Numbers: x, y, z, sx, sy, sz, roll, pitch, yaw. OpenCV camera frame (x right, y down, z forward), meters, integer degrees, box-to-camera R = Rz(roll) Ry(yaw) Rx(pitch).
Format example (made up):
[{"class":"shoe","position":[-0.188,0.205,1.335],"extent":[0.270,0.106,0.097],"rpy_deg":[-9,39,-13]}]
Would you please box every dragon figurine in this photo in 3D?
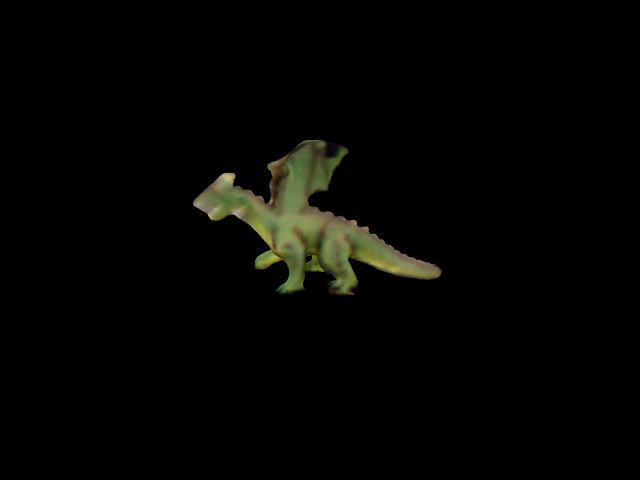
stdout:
[{"class":"dragon figurine","position":[0.003,-0.043,0.850],"extent":[0.410,0.239,0.124],"rpy_deg":[-1,16,-5]}]
